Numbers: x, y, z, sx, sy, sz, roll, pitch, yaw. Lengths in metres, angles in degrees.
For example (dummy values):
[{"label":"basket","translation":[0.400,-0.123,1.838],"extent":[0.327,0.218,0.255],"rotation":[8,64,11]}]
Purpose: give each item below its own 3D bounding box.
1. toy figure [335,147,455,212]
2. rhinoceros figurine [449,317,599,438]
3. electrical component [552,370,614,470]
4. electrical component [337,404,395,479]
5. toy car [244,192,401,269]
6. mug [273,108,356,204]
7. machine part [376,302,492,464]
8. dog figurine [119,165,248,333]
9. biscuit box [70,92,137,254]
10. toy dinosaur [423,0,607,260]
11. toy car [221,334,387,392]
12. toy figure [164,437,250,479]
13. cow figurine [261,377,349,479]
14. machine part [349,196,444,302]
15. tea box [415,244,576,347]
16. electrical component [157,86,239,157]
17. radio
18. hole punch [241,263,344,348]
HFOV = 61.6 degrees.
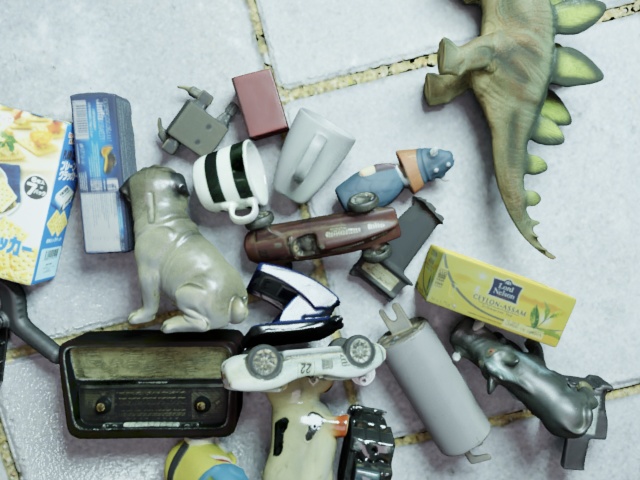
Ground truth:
[{"label":"toy figure","translation":[0.096,-0.080,0.689],"extent":[0.154,0.064,0.058],"rotation":[-25,67,2]},{"label":"rhinoceros figurine","translation":[0.249,0.171,0.676],"extent":[0.190,0.112,0.073],"rotation":[41,117,26]},{"label":"electrical component","translation":[0.341,0.239,0.717],"extent":[0.075,0.048,0.119],"rotation":[3,95,2]},{"label":"electrical component","translation":[0.056,0.289,0.686],"extent":[0.058,0.134,0.114],"rotation":[8,94,2]},{"label":"toy car","translation":[-0.001,-0.002,0.674],"extent":[0.202,0.053,0.089],"rotation":[-8,115,17]},{"label":"mug","translation":[-0.014,-0.097,0.672],"extent":[0.081,0.110,0.107],"rotation":[26,109,-11]},{"label":"machine part","translation":[0.147,0.190,0.704],"extent":[0.079,0.079,0.243],"rotation":[-31,95,4]},{"label":"dog figurine","translation":[-0.160,0.005,0.652],"extent":[0.173,0.121,0.190],"rotation":[2,101,19]},{"label":"biscuit box","translation":[-0.274,-0.085,0.697],"extent":[0.059,0.063,0.202],"rotation":[-3,94,2]},{"label":"toy dinosaur","translation":[0.233,-0.214,0.652],"extent":[0.199,0.105,0.470],"rotation":[2,94,1]},{"label":"toy car","translation":[-0.017,0.148,0.645],"extent":[0.202,0.073,0.056],"rotation":[-2,77,-19]},{"label":"toy figure","translation":[-0.138,0.312,0.677],"extent":[0.089,0.180,0.082],"rotation":[-35,126,-19]},{"label":"cow figurine","translation":[-0.029,0.240,0.691],"extent":[0.127,0.085,0.195],"rotation":[12,70,-1]},{"label":"machine part","translation":[0.107,0.009,0.710],"extent":[0.084,0.039,0.139],"rotation":[36,97,6]},{"label":"tea box","translation":[0.216,0.067,0.681],"extent":[0.170,0.098,0.068],"rotation":[19,96,-2]},{"label":"electrical component","translation":[-0.165,-0.152,0.700],"extent":[0.078,0.045,0.102],"rotation":[28,99,-30]},{"label":"radio","translation":[-0.217,0.189,0.713],"extent":[0.230,0.073,0.131],"rotation":[-1,94,2]},{"label":"hole punch","translation":[-0.039,0.084,0.677],"extent":[0.116,0.142,0.092],"rotation":[1,66,-17]}]
